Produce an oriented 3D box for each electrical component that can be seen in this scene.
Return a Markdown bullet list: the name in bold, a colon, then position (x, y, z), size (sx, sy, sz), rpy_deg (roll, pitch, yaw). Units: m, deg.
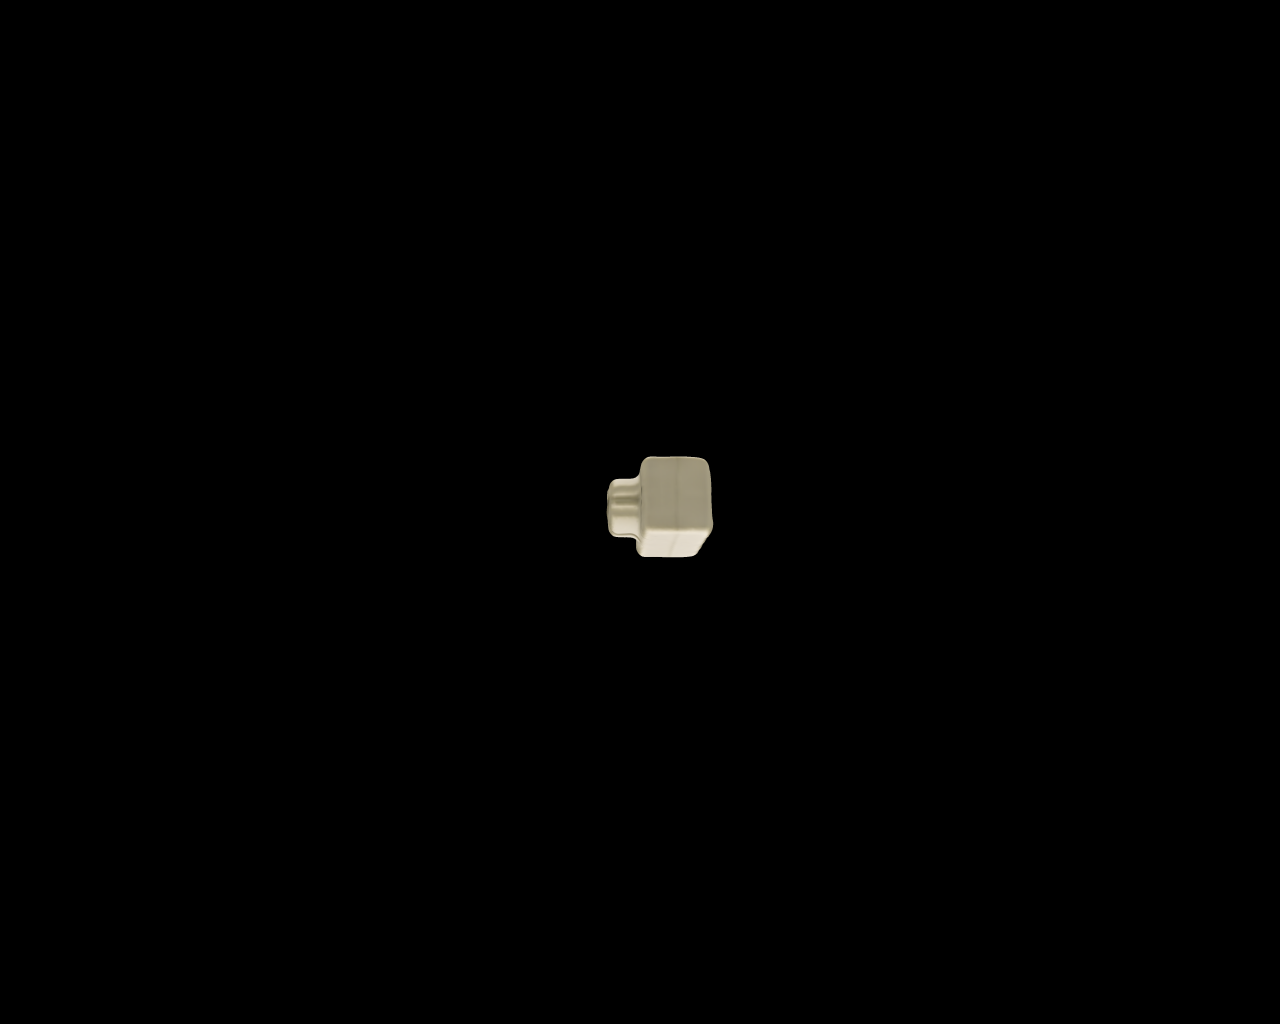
- **electrical component**: position (0.001, -0.003, 0.650), size (0.077, 0.047, 0.065), rpy_deg (1, -15, -4)
